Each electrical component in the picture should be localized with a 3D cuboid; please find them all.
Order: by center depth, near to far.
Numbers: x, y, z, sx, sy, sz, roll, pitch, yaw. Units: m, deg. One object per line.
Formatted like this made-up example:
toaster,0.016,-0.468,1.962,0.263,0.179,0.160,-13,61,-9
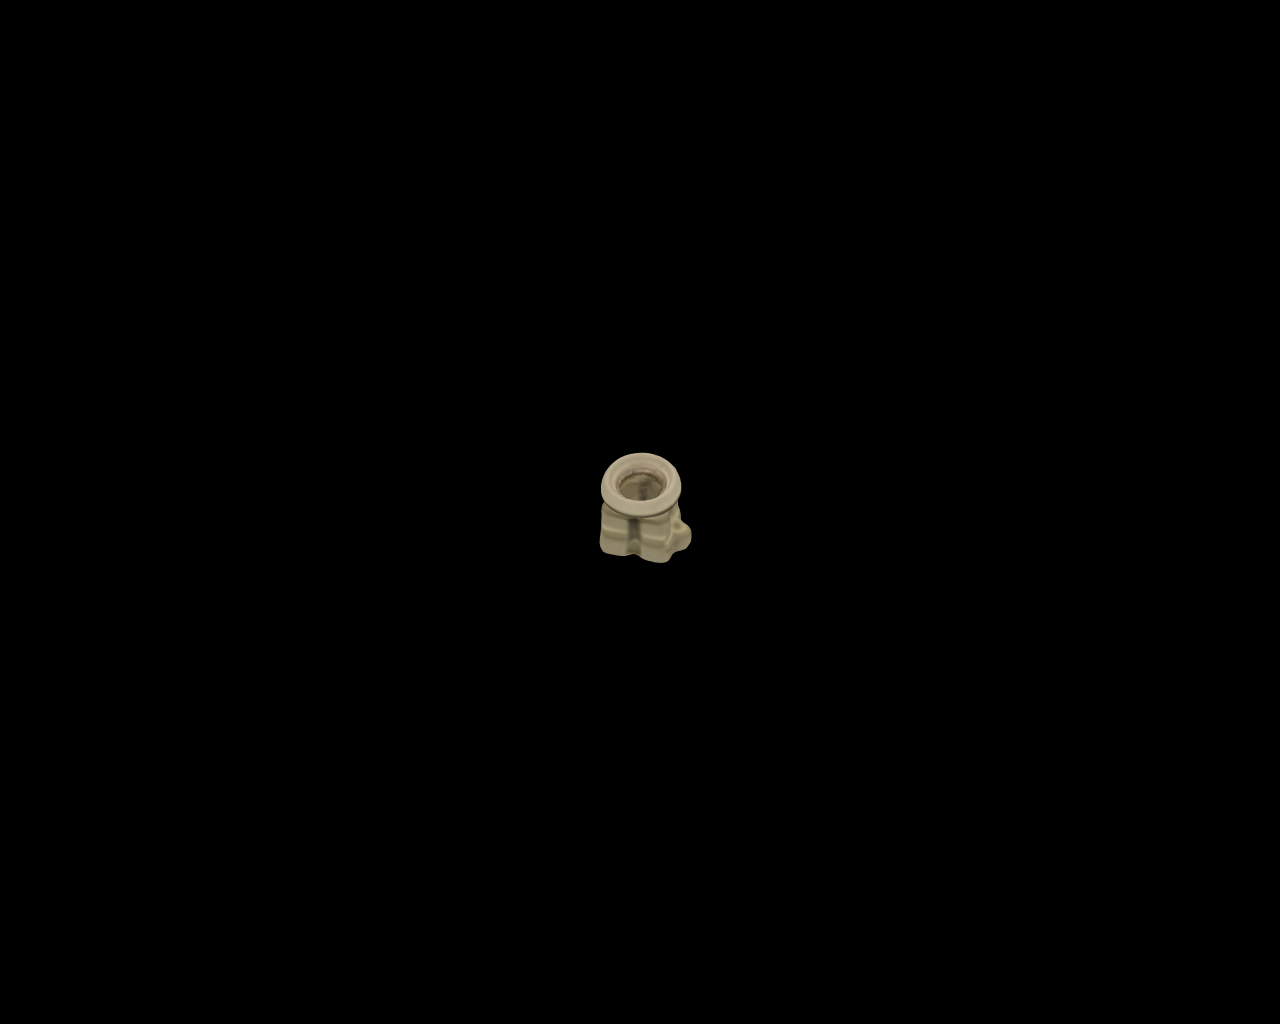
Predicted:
electrical component,0.001,-0.003,0.650,0.066,0.048,0.055,9,-43,8
